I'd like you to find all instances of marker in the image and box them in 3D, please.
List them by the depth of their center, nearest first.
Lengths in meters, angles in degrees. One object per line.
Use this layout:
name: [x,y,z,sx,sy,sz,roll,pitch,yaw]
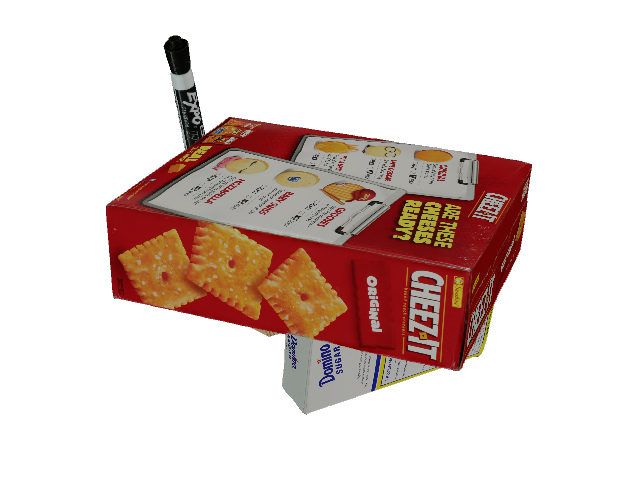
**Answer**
marker: [-0.105,-0.108,0.838,0.020,0.121,0.020,-3,45,3]

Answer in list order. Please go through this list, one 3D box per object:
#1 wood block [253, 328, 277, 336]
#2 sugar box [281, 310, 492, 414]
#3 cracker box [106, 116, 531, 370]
wood block: [-0.075,0.013,1.025,0.090,0.090,0.206,-12,20,-36]
sugar box: [0.056,0.068,0.849,0.176,0.093,0.048,-12,36,-26]
cracker box: [0.005,-0.006,0.648,0.214,0.072,0.164,11,28,19]
